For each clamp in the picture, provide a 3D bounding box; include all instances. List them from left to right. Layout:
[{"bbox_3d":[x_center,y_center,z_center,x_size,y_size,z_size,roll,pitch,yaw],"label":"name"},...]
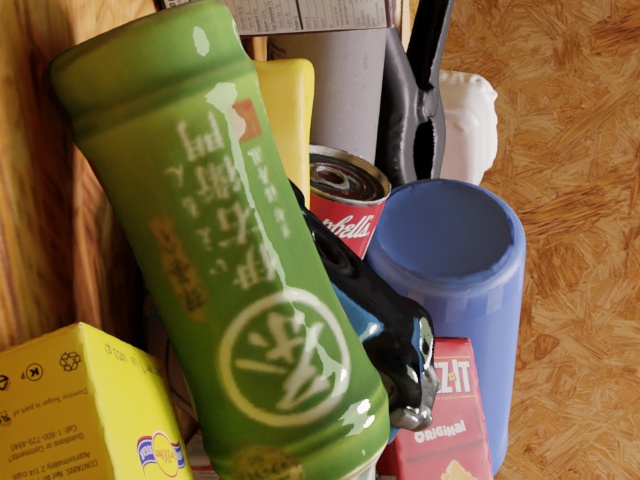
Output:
[{"bbox_3d":[0.061,-0.105,0.784,0.164,0.036,0.210,-24,118,-58],"label":"clamp"}]

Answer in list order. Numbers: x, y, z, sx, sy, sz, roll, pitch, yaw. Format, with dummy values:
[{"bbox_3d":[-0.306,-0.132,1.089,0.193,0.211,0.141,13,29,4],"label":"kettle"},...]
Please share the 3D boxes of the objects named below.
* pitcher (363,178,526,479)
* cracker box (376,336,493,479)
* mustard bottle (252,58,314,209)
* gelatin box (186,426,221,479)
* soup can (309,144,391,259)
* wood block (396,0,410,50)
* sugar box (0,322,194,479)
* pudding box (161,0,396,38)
[{"bbox_3d":[0.080,0.067,0.778,0.144,0.149,0.243,-40,147,-31],"label":"pitcher"},{"bbox_3d":[0.029,0.174,0.591,0.164,0.072,0.214,-29,-117,54],"label":"cracker box"},{"bbox_3d":[-0.033,-0.003,0.589,0.096,0.058,0.192,-149,-123,-73],"label":"mustard bottle"},{"bbox_3d":[-0.052,0.137,0.577,0.089,0.030,0.073,-50,140,-75],"label":"gelatin box"},{"bbox_3d":[-0.004,0.001,0.664,0.068,0.068,0.102,-72,-178,-62],"label":"soup can"},{"bbox_3d":[0.023,-0.189,0.850,0.206,0.091,0.090,82,13,-45],"label":"wood block"},{"bbox_3d":[-0.057,0.120,0.333,0.093,0.048,0.176,57,12,-75],"label":"sugar box"},{"bbox_3d":[-0.023,-0.137,0.490,0.090,0.113,0.039,78,13,-56],"label":"pudding box"}]
